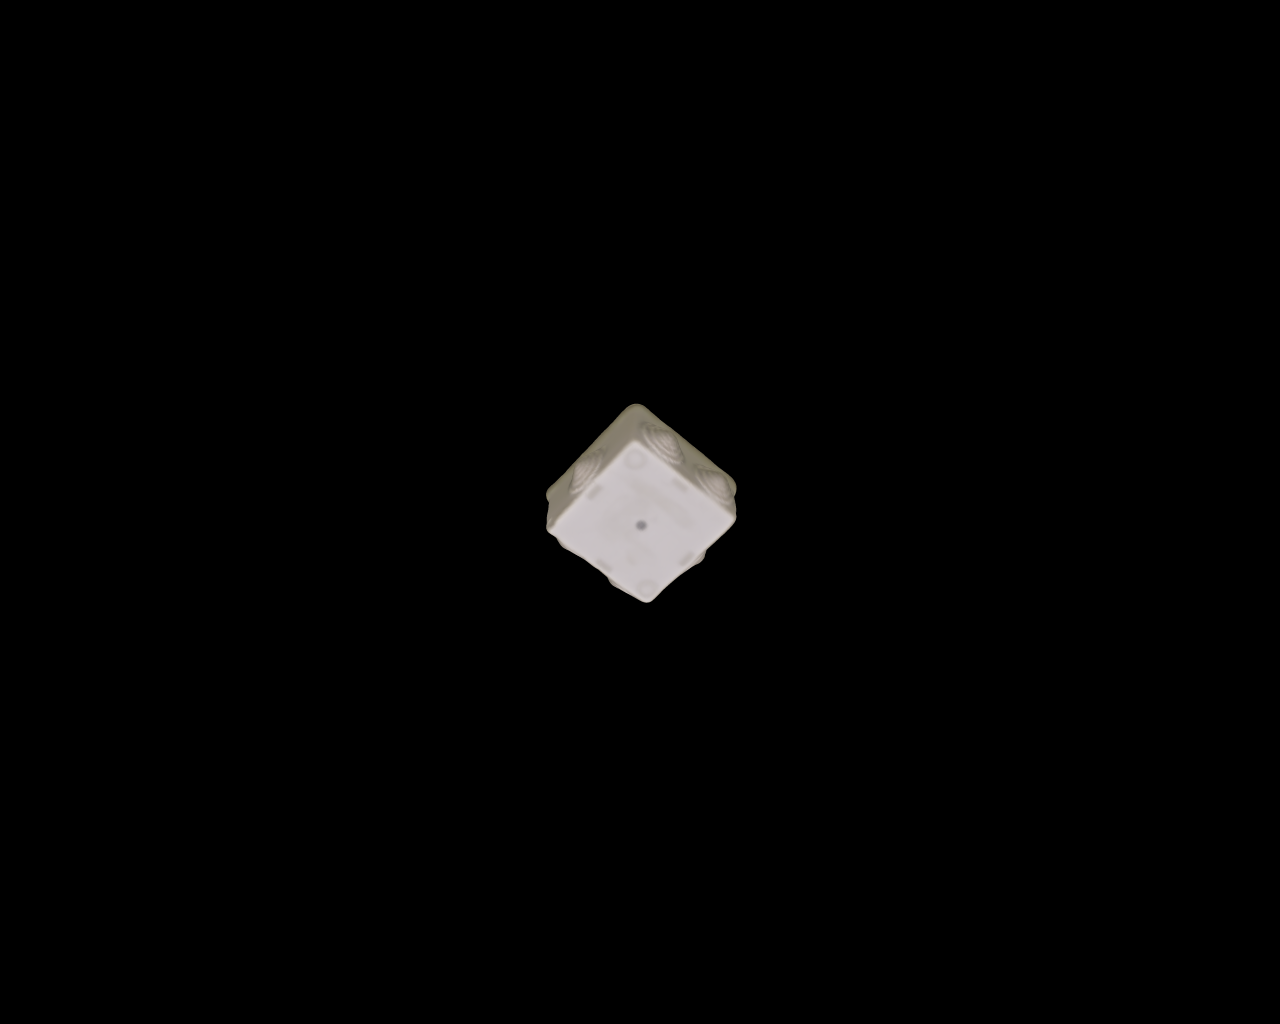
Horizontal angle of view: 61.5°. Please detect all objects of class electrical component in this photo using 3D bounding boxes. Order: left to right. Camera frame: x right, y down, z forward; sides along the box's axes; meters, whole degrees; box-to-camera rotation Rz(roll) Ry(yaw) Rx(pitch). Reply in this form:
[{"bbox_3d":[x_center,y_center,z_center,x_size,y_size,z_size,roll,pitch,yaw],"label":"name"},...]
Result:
[{"bbox_3d":[0.001,-0.003,0.650,0.099,0.099,0.048,38,22,-18],"label":"electrical component"}]
